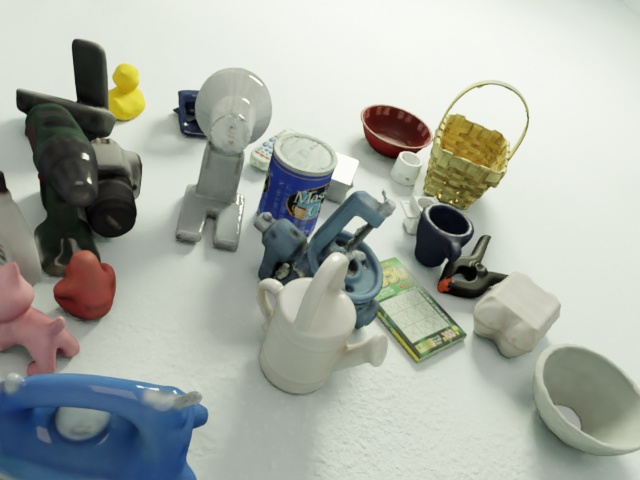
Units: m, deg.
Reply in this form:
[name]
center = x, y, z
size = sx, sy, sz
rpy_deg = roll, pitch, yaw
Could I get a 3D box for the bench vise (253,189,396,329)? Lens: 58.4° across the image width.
[bench vise]
center = 0.005, 0.010, 0.773
size = 0.207, 0.220, 0.121
rpy_deg = 17, 41, -3

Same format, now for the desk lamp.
[desk lamp]
center = -0.142, -0.131, 0.872
size = 0.118, 0.213, 0.203
rpy_deg = 10, 42, -12

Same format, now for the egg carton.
[egg carton]
center = 0.308, 0.114, 0.899
size = 0.107, 0.069, 0.151
rpy_deg = 39, 44, 21

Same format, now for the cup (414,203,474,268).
[cup]
center = 0.199, 0.010, 0.949
size = 0.092, 0.095, 0.117
rpy_deg = 7, 42, -15

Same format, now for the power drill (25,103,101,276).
[power drill]
center = -0.320, -0.058, 0.723
size = 0.076, 0.208, 0.229
rpy_deg = -11, 50, -31

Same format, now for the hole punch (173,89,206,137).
[hole punch]
center = -0.214, -0.253, 1.069
size = 0.109, 0.091, 0.101
rpy_deg = 0, 45, -22

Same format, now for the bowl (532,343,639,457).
[bowl]
center = 0.360, 0.230, 0.790
size = 0.167, 0.075, 0.167
rpy_deg = 12, 42, -10

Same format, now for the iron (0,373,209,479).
[iron]
center = -0.238, 0.173, 0.557
size = 0.258, 0.141, 0.118
rpy_deg = 11, 42, -11

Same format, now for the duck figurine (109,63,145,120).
[duck figurine]
center = -0.356, -0.276, 1.040
size = 0.077, 0.086, 0.104
rpy_deg = 17, 41, -4

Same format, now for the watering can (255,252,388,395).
[watering can]
center = 0.000, 0.096, 0.698
size = 0.173, 0.194, 0.101
rpy_deg = 17, 41, -3

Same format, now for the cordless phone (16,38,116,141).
[cordless phone]
center = -0.403, -0.246, 0.911
size = 0.148, 0.185, 0.094
rpy_deg = 11, 42, -10

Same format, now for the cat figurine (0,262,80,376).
[cat figurine]
center = -0.335, 0.079, 0.638
size = 0.127, 0.118, 0.067
rpy_deg = 26, 41, 7

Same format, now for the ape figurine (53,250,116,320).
[ape figurine]
center = -0.289, 0.049, 0.709
size = 0.078, 0.092, 0.076
rpy_deg = -11, 50, -31

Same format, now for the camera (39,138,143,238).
[camera]
center = -0.323, -0.076, 0.824
size = 0.143, 0.101, 0.136
rpy_deg = -5, 47, -26

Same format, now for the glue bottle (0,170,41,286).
[glue bottle]
center = -0.377, -0.016, 0.681
size = 0.078, 0.173, 0.037
rpy_deg = 26, 41, 6
